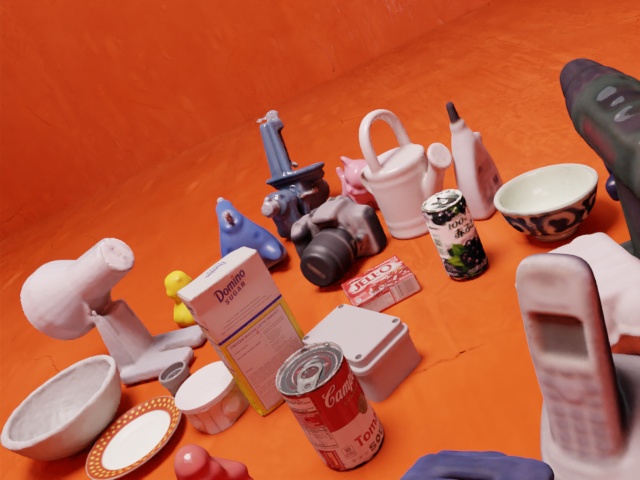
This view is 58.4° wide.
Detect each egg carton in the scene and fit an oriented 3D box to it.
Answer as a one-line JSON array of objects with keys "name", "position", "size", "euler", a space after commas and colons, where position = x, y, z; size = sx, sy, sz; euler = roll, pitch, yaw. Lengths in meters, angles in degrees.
[{"name": "egg carton", "position": [0.252, 0.055, 0.533], "size": [0.107, 0.069, 0.150], "euler": [-24, 22, 8]}]

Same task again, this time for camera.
[{"name": "camera", "position": [0.008, 0.003, 0.880], "size": [0.142, 0.101, 0.137], "euler": [-10, 28, 36]}]

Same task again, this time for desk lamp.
[{"name": "desk lamp", "position": [-0.310, 0.105, 0.861], "size": [0.202, 0.214, 0.118], "euler": [-18, 24, 22]}]

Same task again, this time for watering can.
[{"name": "watering can", "position": [0.124, -0.108, 0.870], "size": [0.172, 0.194, 0.101], "euler": [-13, 26, 31]}]

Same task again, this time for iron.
[{"name": "iron", "position": [-0.153, -0.018, 1.053], "size": [0.119, 0.142, 0.257], "euler": [-30, 22, -7]}]

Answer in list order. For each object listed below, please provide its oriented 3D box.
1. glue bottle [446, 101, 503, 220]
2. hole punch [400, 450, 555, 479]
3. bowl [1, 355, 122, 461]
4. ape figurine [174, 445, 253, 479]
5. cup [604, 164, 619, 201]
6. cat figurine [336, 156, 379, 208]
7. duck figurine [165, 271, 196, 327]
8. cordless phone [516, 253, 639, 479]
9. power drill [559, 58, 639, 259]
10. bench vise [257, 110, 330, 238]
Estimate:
[{"name": "glue bottle", "position": [0.214, -0.118, 0.819], "size": [0.037, 0.173, 0.078], "euler": [-2, 33, 46]}, {"name": "hole punch", "position": [0.100, 0.183, 0.391], "size": [0.108, 0.091, 0.101], "euler": [-11, 27, 35]}, {"name": "bowl", "position": [-0.334, 0.239, 0.779], "size": [0.167, 0.075, 0.167], "euler": [-23, 22, 10]}, {"name": "ape figurine", "position": [-0.103, 0.227, 0.523], "size": [0.078, 0.092, 0.076], "euler": [-34, 23, -16]}, {"name": "cup", "position": [0.359, -0.056, 0.623], "size": [0.118, 0.095, 0.091], "euler": [-35, 24, -20]}, {"name": "cat figurine", "position": [0.067, -0.105, 1.030], "size": [0.067, 0.118, 0.127], "euler": [-33, 23, -15]}, {"name": "duck figurine", "position": [-0.225, 0.093, 0.965], "size": [0.078, 0.086, 0.104], "euler": [-39, 25, -28]}, {"name": "cordless phone", "position": [0.199, 0.092, 0.355], "size": [0.147, 0.185, 0.094], "euler": [-3, 32, 45]}, {"name": "power drill", "position": [0.296, -0.057, 0.544], "size": [0.075, 0.209, 0.229], "euler": [-21, 23, 14]}, {"name": "bench vise", "position": [-0.058, -0.129, 1.088], "size": [0.121, 0.220, 0.207], "euler": [-21, 23, 13]}]
